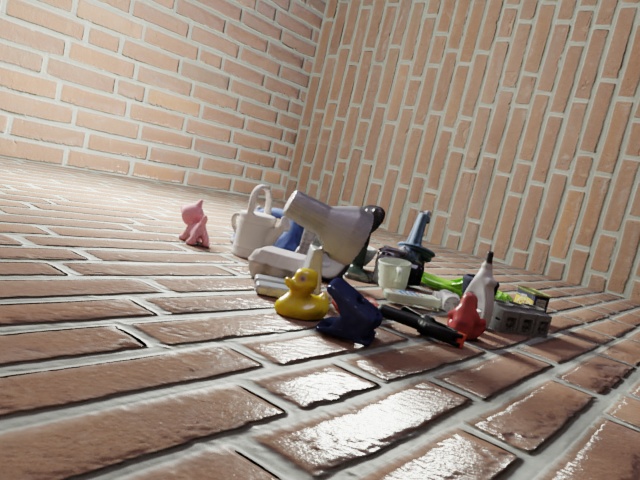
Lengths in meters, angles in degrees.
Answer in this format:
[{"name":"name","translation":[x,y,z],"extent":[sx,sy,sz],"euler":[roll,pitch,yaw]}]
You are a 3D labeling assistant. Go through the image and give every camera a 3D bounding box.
[{"name":"camera","translation":[0.221,0.078,1.603],"extent":[0.136,0.101,0.143],"euler":[14,6,6]}]

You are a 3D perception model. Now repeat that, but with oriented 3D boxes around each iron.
[{"name":"iron","translation":[-0.142,-0.030,1.622],"extent":[0.257,0.141,0.119],"euler":[16,7,27]}]

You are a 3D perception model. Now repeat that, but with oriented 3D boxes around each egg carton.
[{"name":"egg carton","translation":[-0.082,0.061,1.276],"extent":[0.150,0.069,0.107],"euler":[14,7,10]}]

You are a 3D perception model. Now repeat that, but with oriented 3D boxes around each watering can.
[{"name":"watering can","translation":[-0.157,-0.048,1.505],"extent":[0.172,0.194,0.101],"euler":[14,7,6]}]

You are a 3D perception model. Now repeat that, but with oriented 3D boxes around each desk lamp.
[{"name":"desk lamp","translation":[-0.012,0.017,1.154],"extent":[0.203,0.213,0.118],"euler":[12,7,-11]}]

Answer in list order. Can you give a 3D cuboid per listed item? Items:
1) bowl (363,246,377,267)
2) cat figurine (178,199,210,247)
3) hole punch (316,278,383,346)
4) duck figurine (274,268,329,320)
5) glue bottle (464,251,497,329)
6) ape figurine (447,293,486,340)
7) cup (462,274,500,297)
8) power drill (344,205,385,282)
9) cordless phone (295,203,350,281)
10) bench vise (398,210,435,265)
[{"name":"bowl","translation":[0.084,0.045,1.723],"extent":[0.167,0.075,0.167],"euler":[13,6,-1]},{"name":"cat figurine","translation":[-0.332,-0.052,1.528],"extent":[0.067,0.118,0.127],"euler":[8,8,-36]},{"name":"hole punch","translation":[0.056,0.118,0.964],"extent":[0.101,0.091,0.109],"euler":[14,7,12]},{"name":"duck figurine","translation":[-0.026,0.094,1.029],"extent":[0.105,0.086,0.077],"euler":[9,8,-35]},{"name":"glue bottle","translation":[0.367,0.109,1.297],"extent":[0.037,0.173,0.077],"euler":[8,8,-39]},{"name":"ape figurine","translation":[0.297,0.151,1.155],"extent":[0.077,0.092,0.076],"euler":[18,8,36]},{"name":"cup","translation":[0.400,0.140,1.449],"extent":[0.091,0.095,0.118],"euler":[16,7,25]},{"name":"power drill","translation":[0.120,0.003,1.562],"extent":[0.076,0.208,0.229],"euler":[12,7,-9]},{"name":"cordless phone","translation":[0.013,0.005,1.433],"extent":[0.147,0.185,0.094],"euler":[16,7,25]},{"name":"bench vise","translation":[0.300,0.017,1.757],"extent":[0.121,0.220,0.208],"euler":[14,7,9]}]
